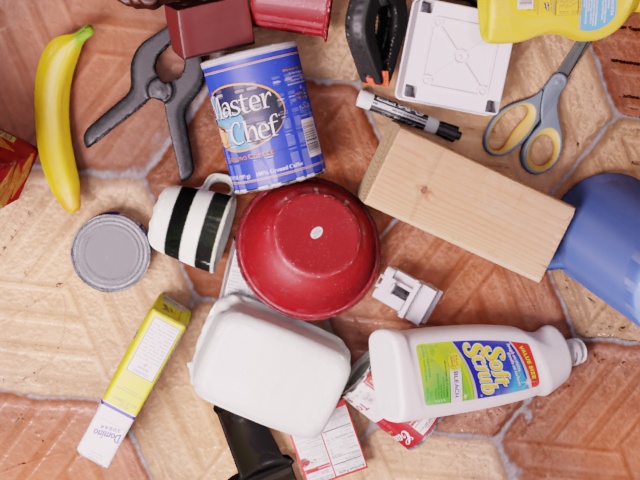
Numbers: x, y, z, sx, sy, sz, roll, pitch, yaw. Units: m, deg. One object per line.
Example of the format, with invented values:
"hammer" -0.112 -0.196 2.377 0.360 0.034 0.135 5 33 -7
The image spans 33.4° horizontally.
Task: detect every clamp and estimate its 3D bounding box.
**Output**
"clamp" -0.180 -0.155 1.134 0.120 0.039 0.171 11 92 -12
"clamp" 0.066 -0.267 1.111 0.036 0.164 0.210 15 122 34

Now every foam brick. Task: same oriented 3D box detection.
"foam brick" -0.114 -0.221 1.090 0.078 0.053 0.051 -17 116 -17

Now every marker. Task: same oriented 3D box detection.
"marker" 0.098 -0.134 1.165 0.121 0.020 0.020 20 97 -6

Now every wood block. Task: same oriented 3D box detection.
"wood block" 0.154 -0.043 1.147 0.206 0.090 0.091 25 97 -7

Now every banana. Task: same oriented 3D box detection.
"banana" -0.274 -0.130 1.122 0.037 0.070 0.198 -7 108 -42

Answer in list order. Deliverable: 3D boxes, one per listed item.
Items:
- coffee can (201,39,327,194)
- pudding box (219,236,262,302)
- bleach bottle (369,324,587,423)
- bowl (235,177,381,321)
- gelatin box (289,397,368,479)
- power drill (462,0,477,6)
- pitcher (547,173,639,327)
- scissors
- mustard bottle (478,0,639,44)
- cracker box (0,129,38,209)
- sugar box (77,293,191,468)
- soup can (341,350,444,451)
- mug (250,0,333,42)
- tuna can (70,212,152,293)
"coffee can" -0.058 -0.128 1.113 0.103 0.103 0.140 -14 99 -2
"pudding box" -0.064 0.060 1.174 0.090 0.039 0.113 13 95 -6
"bleach bottle" 0.180 0.131 1.161 0.250 0.068 0.102 -7 89 -24
"bowl" -0.007 0.001 1.131 0.162 0.055 0.162 3 74 -10
"gelatin box" 0.006 0.227 1.207 0.073 0.030 0.089 -19 99 -2
"power drill" 0.210 -0.335 1.124 0.184 0.057 0.188 7 101 -9
"pitcher" 0.340 0.014 1.088 0.145 0.243 0.149 22 102 -10
"scissors" 0.268 -0.154 1.174 0.202 0.016 0.096 -42 100 3
"mustard bottle" 0.259 -0.251 1.087 0.191 0.058 0.096 -3 96 -6
"cracker box" -0.381 -0.087 1.043 0.164 0.214 0.072 24 96 -7
"sugar box" -0.200 0.149 1.151 0.048 0.093 0.176 31 95 -6
"soup can" 0.080 0.176 1.185 0.102 0.068 0.068 39 94 -8
"mug" -0.027 -0.257 1.093 0.081 0.117 0.093 8 91 0
"tuna can" -0.226 0.012 1.159 0.086 0.034 0.086 -1 99 -4
